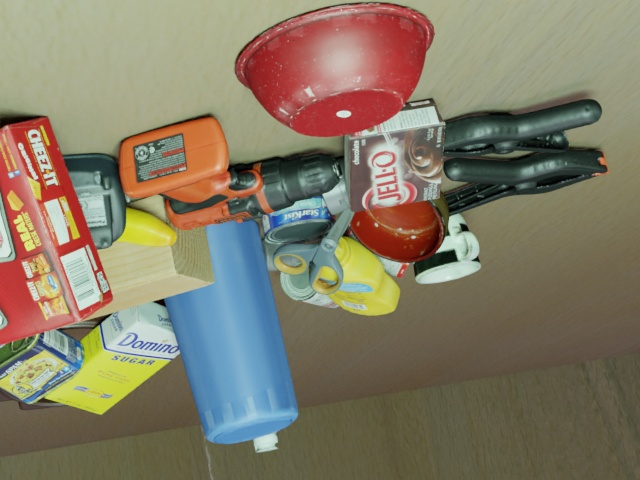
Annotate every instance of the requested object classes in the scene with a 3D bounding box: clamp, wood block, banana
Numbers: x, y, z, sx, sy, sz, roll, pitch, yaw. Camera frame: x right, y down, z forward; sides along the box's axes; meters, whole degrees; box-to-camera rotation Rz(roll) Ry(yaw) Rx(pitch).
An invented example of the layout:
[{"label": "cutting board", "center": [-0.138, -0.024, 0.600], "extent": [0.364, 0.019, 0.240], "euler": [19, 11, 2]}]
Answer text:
[{"label": "clamp", "center": [0.224, -0.068, 1.229], "extent": [0.209, 0.036, 0.165], "euler": [-9, 165, -10]}, {"label": "wood block", "center": [-0.230, 0.027, 1.155], "extent": [0.206, 0.090, 0.090], "euler": [-16, 165, 18]}, {"label": "clamp", "center": [0.189, -0.108, 1.053], "extent": [0.171, 0.039, 0.120], "euler": [-7, 164, -14]}, {"label": "banana", "center": [-0.239, 0.000, 1.095], "extent": [0.198, 0.069, 0.037], "euler": [-19, -177, 20]}]

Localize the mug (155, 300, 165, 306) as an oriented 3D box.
[{"label": "mug", "center": [-0.171, 0.083, 1.363], "extent": [0.093, 0.117, 0.082], "euler": [-15, 175, -32]}]

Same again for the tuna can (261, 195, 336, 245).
[{"label": "tuna can", "center": [-0.024, -0.023, 1.226], "extent": [0.086, 0.034, 0.086], "euler": [-10, 165, -3]}]

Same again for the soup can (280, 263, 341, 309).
[{"label": "soup can", "center": [-0.001, 0.056, 1.465], "extent": [0.069, 0.068, 0.102], "euler": [-18, 163, 25]}]

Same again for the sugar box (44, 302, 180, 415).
[{"label": "sugar box", "center": [-0.244, 0.142, 1.288], "extent": [0.176, 0.048, 0.093], "euler": [-36, 140, 25]}]

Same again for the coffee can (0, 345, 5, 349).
[{"label": "coffee can", "center": [-0.409, 0.068, 1.154], "extent": [0.103, 0.103, 0.140], "euler": [-18, 164, 23]}]

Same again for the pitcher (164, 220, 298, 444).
[{"label": "pitcher", "center": [-0.101, 0.106, 1.236], "extent": [0.149, 0.243, 0.145], "euler": [-7, 159, -26]}]

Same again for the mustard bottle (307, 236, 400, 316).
[{"label": "mustard bottle", "center": [0.035, 0.040, 1.331], "extent": [0.096, 0.058, 0.191], "euler": [12, 163, 21]}]

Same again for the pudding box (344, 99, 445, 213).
[{"label": "pudding box", "center": [0.069, -0.078, 1.014], "extent": [0.090, 0.039, 0.113], "euler": [-10, 141, -5]}]

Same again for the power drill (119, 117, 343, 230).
[{"label": "power drill", "center": [-0.087, -0.059, 1.000], "extent": [0.185, 0.057, 0.187], "euler": [-15, 165, 16]}]

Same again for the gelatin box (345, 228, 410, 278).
[{"label": "gelatin box", "center": [0.073, 0.014, 1.370], "extent": [0.089, 0.030, 0.073], "euler": [20, 164, 3]}]

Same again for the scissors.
[{"label": "scissors", "center": [-0.008, 0.001, 1.204], "extent": [0.096, 0.016, 0.202], "euler": [16, 148, 9]}]

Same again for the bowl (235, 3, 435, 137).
[{"label": "bowl", "center": [0.016, -0.124, 0.844], "extent": [0.162, 0.055, 0.162], "euler": [-10, 165, -3]}]

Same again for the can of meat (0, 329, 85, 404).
[{"label": "can of meat", "center": [-0.336, 0.137, 1.234], "extent": [0.102, 0.057, 0.083], "euler": [-31, 135, 15]}]

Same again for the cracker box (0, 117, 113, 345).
[{"label": "cracker box", "center": [-0.296, 0.009, 0.886], "extent": [0.214, 0.164, 0.072], "euler": [-17, -173, 21]}]

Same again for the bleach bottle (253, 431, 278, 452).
[{"label": "bleach bottle", "center": [-0.095, 0.151, 1.394], "extent": [0.067, 0.251, 0.103], "euler": [0, 161, -35]}]
